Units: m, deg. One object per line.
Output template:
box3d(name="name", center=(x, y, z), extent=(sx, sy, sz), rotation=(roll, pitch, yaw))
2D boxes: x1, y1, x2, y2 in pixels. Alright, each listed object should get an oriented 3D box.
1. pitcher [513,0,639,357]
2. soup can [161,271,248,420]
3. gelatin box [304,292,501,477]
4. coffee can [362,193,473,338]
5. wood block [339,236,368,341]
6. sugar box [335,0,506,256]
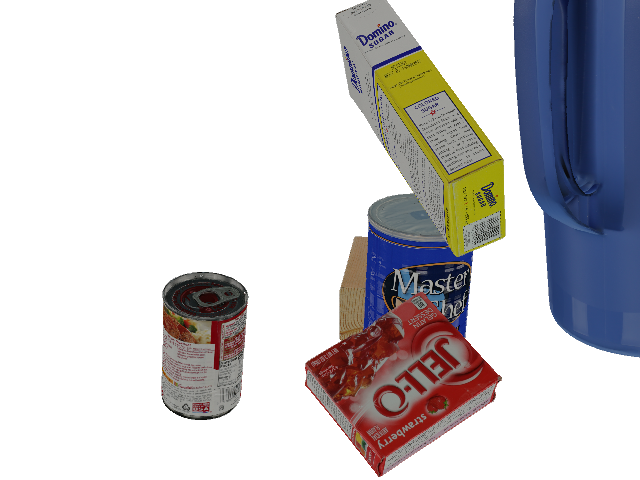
box3d(name="pitcher", center=(0.168, -0.062, 0.557), extent=(0.149, 0.243, 0.145), rotation=(-4, 23, 3))
box3d(name="soup can", center=(-0.095, 0.086, 0.868), extent=(0.068, 0.102, 0.068), rotation=(4, 29, -3))
box3d(name="gelatin box", center=(0.047, 0.081, 0.614), extent=(0.089, 0.073, 0.030), rotation=(-29, -30, -21))
box3d(name="coffee can", center=(0.094, 0.038, 1.028), extent=(0.103, 0.140, 0.103), rotation=(1, 24, -1))
box3d(name="wood block", center=(0.085, 0.073, 1.645), extent=(0.091, 0.090, 0.206), rotation=(3, 22, 7))
box3d(name="sugar box", center=(0.070, -0.082, 0.749), extent=(0.048, 0.176, 0.093), rotation=(-23, -34, -5))
